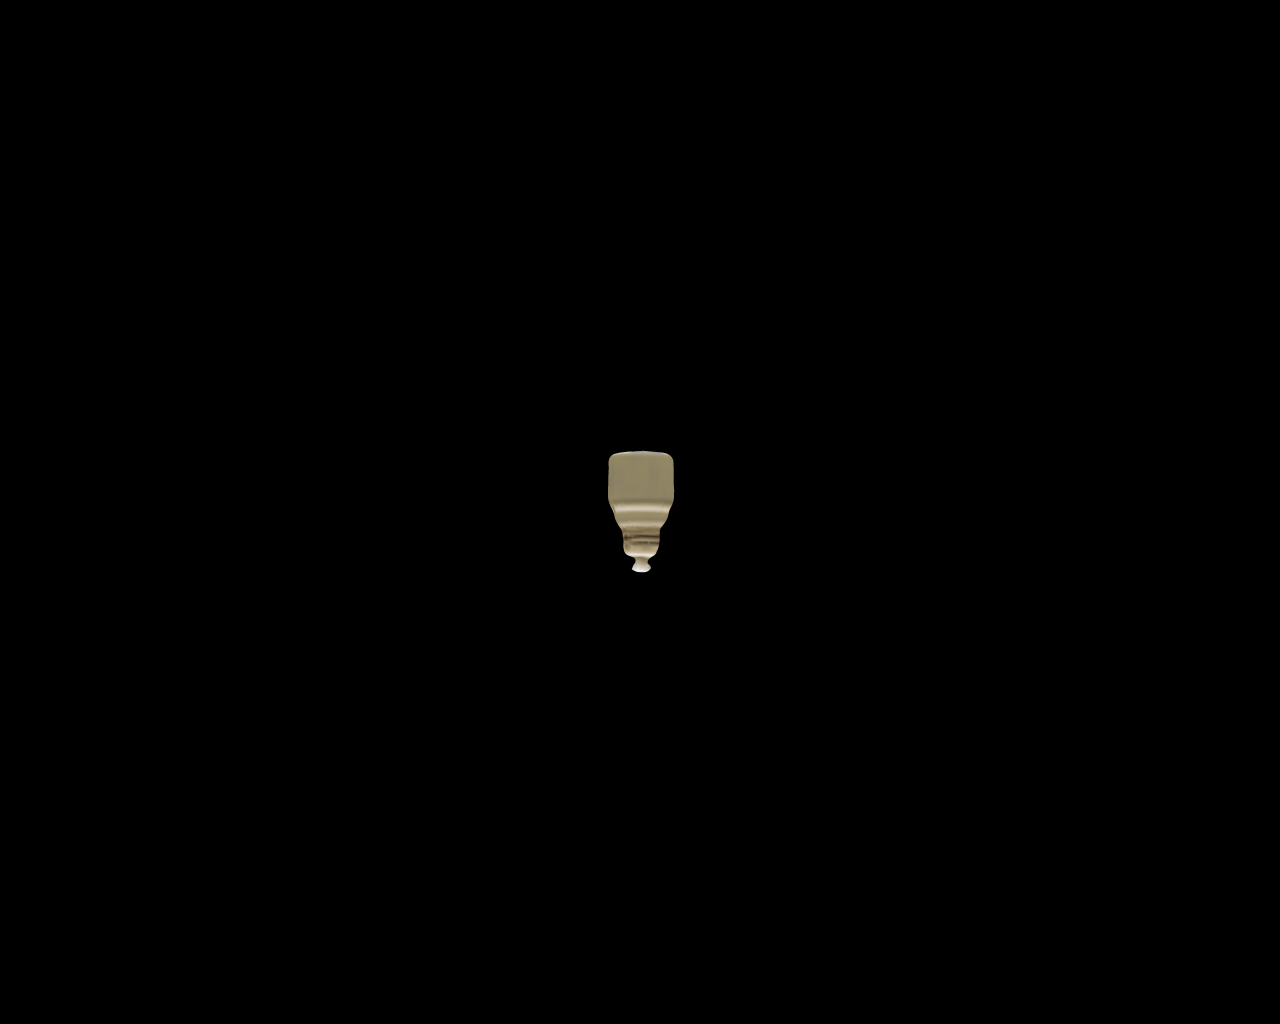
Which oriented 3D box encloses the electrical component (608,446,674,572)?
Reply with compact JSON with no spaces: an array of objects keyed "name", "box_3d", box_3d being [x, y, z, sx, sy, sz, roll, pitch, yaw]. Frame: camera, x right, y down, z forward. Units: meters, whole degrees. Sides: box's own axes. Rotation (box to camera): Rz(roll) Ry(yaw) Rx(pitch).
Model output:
[{"name":"electrical component","box_3d":[0.001,-0.003,0.650,0.040,0.078,0.040,0,-4,0]}]
